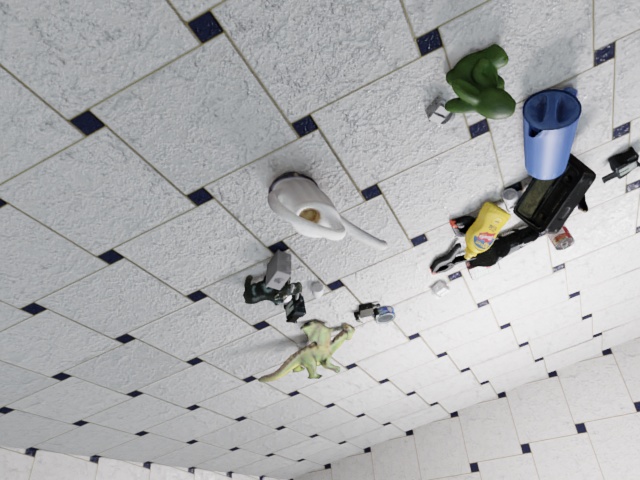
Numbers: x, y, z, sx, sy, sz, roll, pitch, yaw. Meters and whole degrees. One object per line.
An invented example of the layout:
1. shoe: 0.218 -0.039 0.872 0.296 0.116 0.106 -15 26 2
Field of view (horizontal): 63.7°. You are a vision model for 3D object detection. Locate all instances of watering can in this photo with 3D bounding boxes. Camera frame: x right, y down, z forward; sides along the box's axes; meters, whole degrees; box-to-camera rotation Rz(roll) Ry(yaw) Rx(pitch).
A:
1. watering can: 0.004 -0.066 1.306 0.345 0.229 0.102 17 115 -37

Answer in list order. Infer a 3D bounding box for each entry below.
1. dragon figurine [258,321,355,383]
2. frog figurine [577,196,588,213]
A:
1. dragon figurine: -0.041 0.415 1.993 0.412 0.123 0.239 -8 111 -23
2. frog figurine: 0.732 -0.133 1.609 0.137 0.123 0.159 0 178 -32
